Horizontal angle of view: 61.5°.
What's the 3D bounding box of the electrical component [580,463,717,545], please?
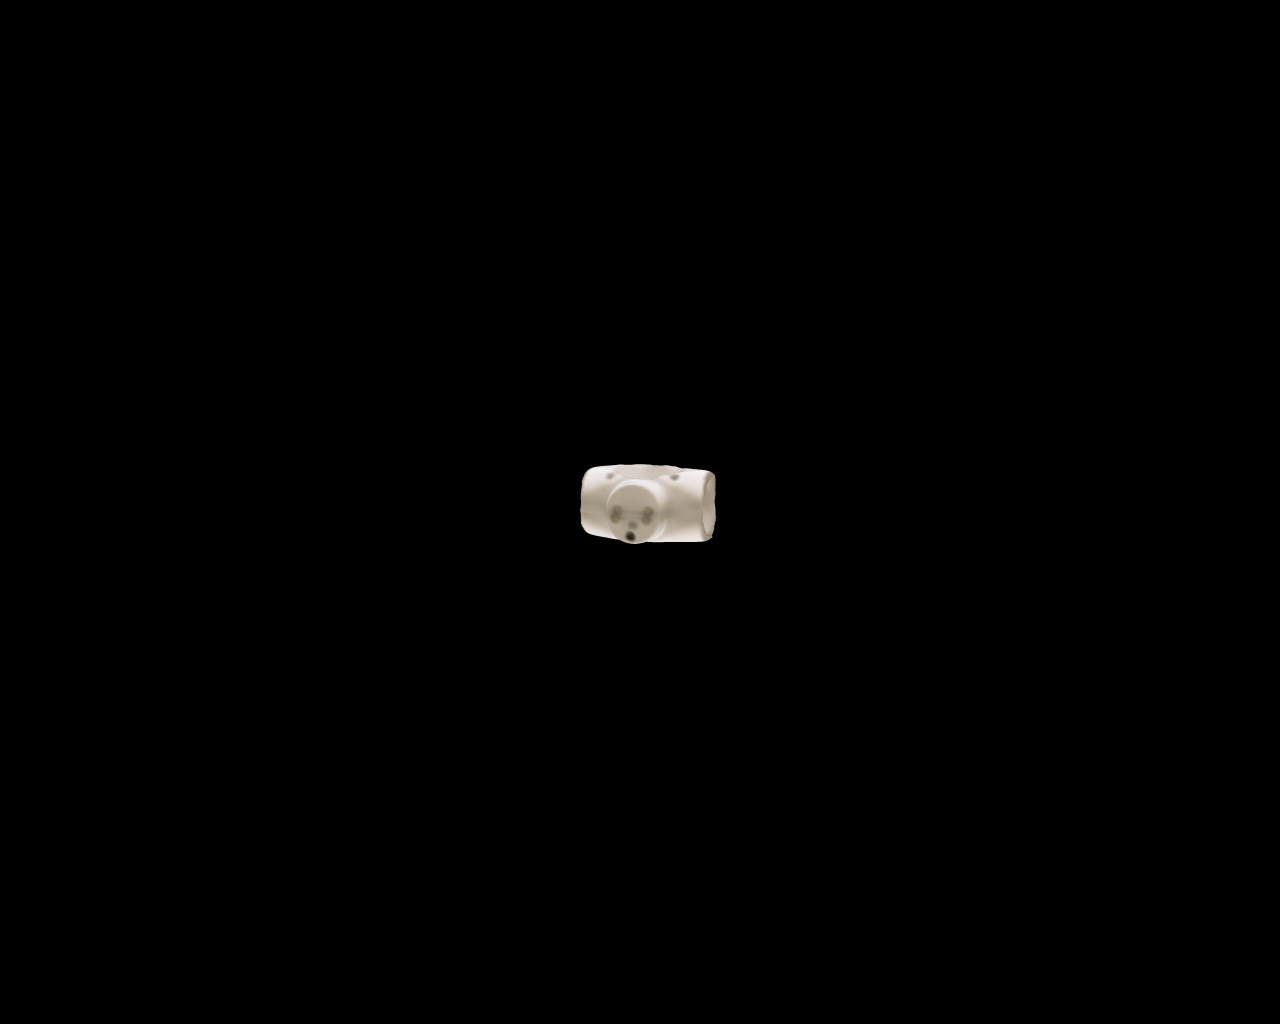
[{"bbox_3d":[0.001,-0.003,0.650,0.077,0.044,0.079,3,12,16],"label":"electrical component"}]
